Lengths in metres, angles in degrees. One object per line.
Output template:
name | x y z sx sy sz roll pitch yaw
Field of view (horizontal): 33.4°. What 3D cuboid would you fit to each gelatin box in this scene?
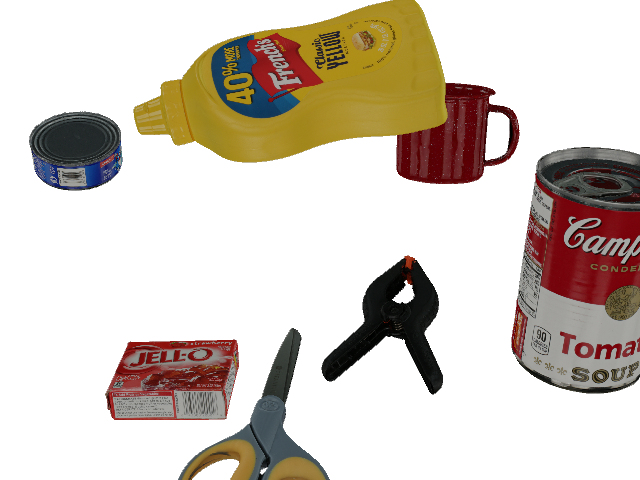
gelatin box | -0.111 0.105 0.811 0.089 0.030 0.073 -1 24 5

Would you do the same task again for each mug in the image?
mug | 0.123 -0.098 0.978 0.117 0.081 0.093 5 16 13

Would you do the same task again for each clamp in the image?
clamp | 0.085 0.088 1.087 0.120 0.171 0.039 16 -38 17

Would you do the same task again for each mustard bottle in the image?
mustard bottle | -0.022 -0.095 0.673 0.191 0.096 0.058 -12 -38 1

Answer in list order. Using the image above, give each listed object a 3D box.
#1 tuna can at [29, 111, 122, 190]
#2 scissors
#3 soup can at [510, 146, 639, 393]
tuna can | -0.233 -0.086 1.021 0.086 0.034 0.086 2 41 -2
scissors | -0.016 0.114 0.644 0.096 0.016 0.201 15 30 19
soup can | 0.132 0.014 0.519 0.068 0.102 0.068 2 26 -1
